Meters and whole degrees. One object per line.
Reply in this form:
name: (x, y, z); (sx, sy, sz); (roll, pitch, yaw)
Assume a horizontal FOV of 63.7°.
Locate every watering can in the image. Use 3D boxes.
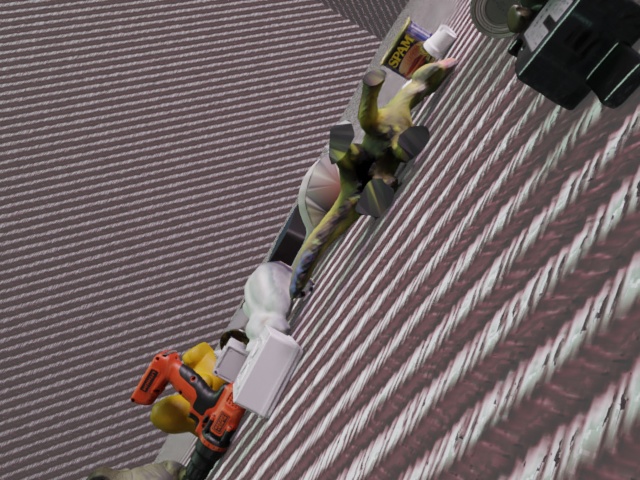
watering can: (0.003, -0.049, 0.978); (0.224, 0.104, 0.348); (-167, 95, -82)

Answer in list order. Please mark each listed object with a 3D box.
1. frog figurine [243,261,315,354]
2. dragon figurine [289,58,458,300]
frog figurine: (-0.093, 0.121, 0.892); (0.136, 0.121, 0.162); (-15, 31, 54)
dragon figurine: (0.079, -0.104, 0.771); (0.408, 0.123, 0.243); (-58, -10, 7)
